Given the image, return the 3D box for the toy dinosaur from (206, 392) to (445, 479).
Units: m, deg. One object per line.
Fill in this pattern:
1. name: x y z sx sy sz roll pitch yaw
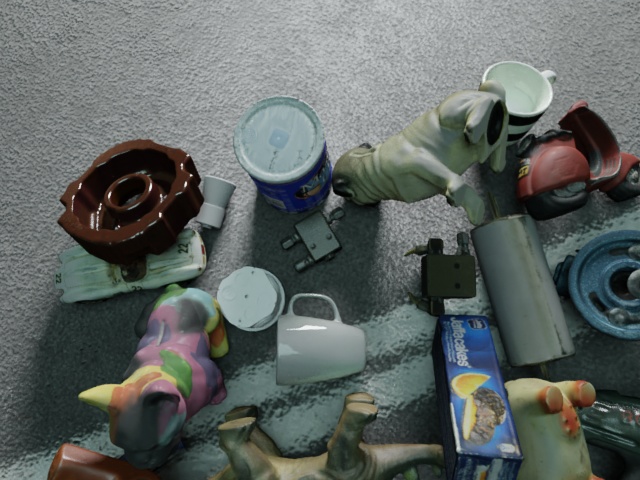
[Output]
1. toy dinosaur: -0.062 0.291 0.603 0.472 0.105 0.198 -12 82 12

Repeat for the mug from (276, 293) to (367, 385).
1. mug: 0.001 0.121 0.647 0.107 0.080 0.109 4 72 -5

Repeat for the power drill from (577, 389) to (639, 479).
1. power drill: 0.367 0.267 0.552 0.232 0.086 0.207 15 91 29

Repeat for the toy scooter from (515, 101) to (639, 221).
1. toy scooter: 0.305 -0.101 0.649 0.184 0.075 0.135 -13 79 -20

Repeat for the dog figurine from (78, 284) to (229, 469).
1. dog figurine: -0.172 0.136 0.585 0.109 0.219 0.191 -3 79 1

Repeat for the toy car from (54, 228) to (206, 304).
1. toy car: -0.248 0.033 0.694 0.202 0.056 0.073 -11 78 3

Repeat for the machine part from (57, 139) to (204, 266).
1. machine part: -0.234 -0.049 0.676 0.179 0.056 0.179 -8 51 10

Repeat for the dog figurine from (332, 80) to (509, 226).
1. dog figurine: 0.112 -0.114 0.645 0.191 0.121 0.172 19 76 36

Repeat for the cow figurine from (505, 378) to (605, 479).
1. cow figurine: 0.229 0.243 0.560 0.085 0.127 0.195 -5 82 -24

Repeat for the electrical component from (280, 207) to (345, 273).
1. electrical component: -0.001 -0.002 0.696 0.094 0.021 0.063 -32 78 -2

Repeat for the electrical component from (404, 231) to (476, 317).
1. electrical component: 0.149 0.043 0.662 0.078 0.045 0.102 -3 79 -9

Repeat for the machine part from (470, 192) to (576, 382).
1. machine part: 0.237 0.059 0.633 0.079 0.079 0.243 -15 78 2

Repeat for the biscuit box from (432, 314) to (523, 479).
1. biscuit box: 0.158 0.161 0.565 0.059 0.203 0.062 3 121 5

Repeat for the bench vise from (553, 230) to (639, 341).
1. bench vise: 0.358 0.059 0.550 0.224 0.240 0.129 31 87 26

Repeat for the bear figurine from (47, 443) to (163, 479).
1. bear figurine: -0.231 0.317 0.535 0.132 0.120 0.195 23 108 -30
